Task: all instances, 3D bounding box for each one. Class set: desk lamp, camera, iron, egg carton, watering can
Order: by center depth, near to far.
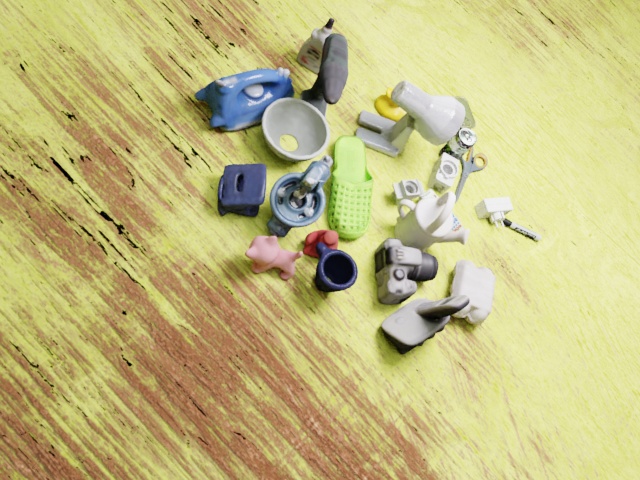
[{"bbox_3d":[0.205,0.070,1.313,0.137,0.100,0.143,7,66,-18],"label":"camera"},{"bbox_3d":[0.266,-0.045,1.332,0.173,0.193,0.101,12,65,-16],"label":"watering can"},{"bbox_3d":[-0.151,-0.354,1.333,0.259,0.141,0.118,-24,78,-27],"label":"iron"},{"bbox_3d":[0.359,0.125,1.367,0.107,0.069,0.150,21,62,-11],"label":"egg carton"},{"bbox_3d":[0.219,-0.295,1.409,0.203,0.213,0.118,18,63,-13],"label":"desk lamp"}]

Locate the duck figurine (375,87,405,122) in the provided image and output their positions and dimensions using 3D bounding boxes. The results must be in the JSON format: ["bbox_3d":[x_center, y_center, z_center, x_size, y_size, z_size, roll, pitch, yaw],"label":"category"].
[{"bbox_3d":[0.206,-0.362,1.506,0.104,0.086,0.077,31,61,-6],"label":"duck figurine"}]

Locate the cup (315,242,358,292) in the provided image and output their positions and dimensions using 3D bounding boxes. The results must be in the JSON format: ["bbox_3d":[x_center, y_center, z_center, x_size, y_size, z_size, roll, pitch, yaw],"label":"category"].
[{"bbox_3d":[0.017,0.067,1.246,0.092,0.094,0.118,-32,82,-29],"label":"cup"}]

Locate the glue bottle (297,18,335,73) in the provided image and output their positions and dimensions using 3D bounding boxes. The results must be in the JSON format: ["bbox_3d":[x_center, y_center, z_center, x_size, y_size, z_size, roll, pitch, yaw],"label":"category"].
[{"bbox_3d":[0.000,-0.494,1.432,0.078,0.173,0.037,28,61,-7],"label":"glue bottle"}]

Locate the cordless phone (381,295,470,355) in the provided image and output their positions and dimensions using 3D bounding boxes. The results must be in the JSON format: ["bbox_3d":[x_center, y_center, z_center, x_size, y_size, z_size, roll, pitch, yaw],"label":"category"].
[{"bbox_3d":[0.229,0.168,1.233,0.148,0.184,0.094,-32,82,-29],"label":"cordless phone"}]

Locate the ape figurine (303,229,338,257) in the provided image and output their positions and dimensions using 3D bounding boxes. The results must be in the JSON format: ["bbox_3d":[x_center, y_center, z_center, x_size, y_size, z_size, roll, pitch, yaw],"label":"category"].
[{"bbox_3d":[0.012,0.005,1.272,0.076,0.092,0.078,-35,83,-29],"label":"ape figurine"}]

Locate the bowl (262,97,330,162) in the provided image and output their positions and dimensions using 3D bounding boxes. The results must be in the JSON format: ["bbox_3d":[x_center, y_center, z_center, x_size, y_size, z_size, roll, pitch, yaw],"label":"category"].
[{"bbox_3d":[-0.065,-0.249,1.360,0.168,0.074,0.167,8,66,-18],"label":"bowl"}]

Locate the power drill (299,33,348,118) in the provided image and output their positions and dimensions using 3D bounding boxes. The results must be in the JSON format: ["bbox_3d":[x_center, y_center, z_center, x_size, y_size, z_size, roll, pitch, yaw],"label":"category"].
[{"bbox_3d":[0.012,-0.367,1.363,0.076,0.208,0.229,14,64,-14],"label":"power drill"}]

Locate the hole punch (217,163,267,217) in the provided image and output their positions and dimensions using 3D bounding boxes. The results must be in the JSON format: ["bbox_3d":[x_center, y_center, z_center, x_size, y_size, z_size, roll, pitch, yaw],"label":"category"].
[{"bbox_3d":[-0.171,-0.113,1.252,0.101,0.091,0.108,8,66,-17],"label":"hole punch"}]

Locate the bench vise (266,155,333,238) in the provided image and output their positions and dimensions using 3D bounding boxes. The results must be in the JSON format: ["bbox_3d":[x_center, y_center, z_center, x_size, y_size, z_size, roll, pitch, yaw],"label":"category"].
[{"bbox_3d":[-0.035,-0.125,1.236,0.122,0.219,0.207,20,63,-12],"label":"bench vise"}]

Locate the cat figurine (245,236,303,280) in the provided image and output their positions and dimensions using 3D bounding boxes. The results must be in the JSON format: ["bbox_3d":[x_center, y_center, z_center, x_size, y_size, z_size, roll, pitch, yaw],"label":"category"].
[{"bbox_3d":[-0.099,0.029,1.205,0.128,0.117,0.067,10,65,-17],"label":"cat figurine"}]
